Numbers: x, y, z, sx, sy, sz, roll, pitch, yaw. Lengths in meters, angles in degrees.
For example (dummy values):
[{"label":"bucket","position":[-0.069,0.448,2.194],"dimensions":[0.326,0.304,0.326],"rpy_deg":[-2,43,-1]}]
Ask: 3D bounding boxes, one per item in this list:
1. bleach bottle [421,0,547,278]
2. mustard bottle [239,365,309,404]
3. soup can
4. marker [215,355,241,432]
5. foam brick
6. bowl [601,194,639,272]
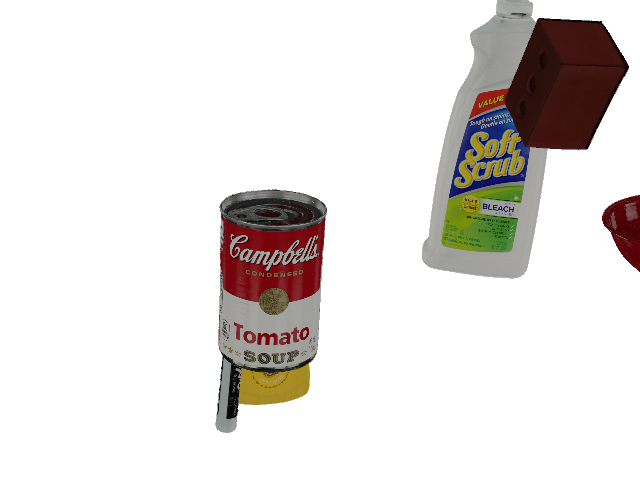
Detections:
[{"label":"bleach bottle","position":[0.152,-0.095,0.952],"dimensions":[0.103,0.251,0.068],"rpy_deg":[8,22,12]},{"label":"mustard bottle","position":[-0.058,0.083,1.166],"dimensions":[0.096,0.192,0.058],"rpy_deg":[-3,21,-13]},{"label":"soup can","position":[-0.033,0.026,0.692],"dimensions":[0.068,0.102,0.068],"rpy_deg":[3,21,-1]},{"label":"marker","position":[-0.078,0.114,0.932],"dimensions":[0.020,0.121,0.020],"rpy_deg":[6,27,-3]},{"label":"foam brick","position":[0.170,-0.109,0.747],"dimensions":[0.051,0.053,0.078],"rpy_deg":[-1,-42,-16]},{"label":"bowl","position":[0.373,0.002,1.102],"dimensions":[0.162,0.055,0.162],"rpy_deg":[-3,23,1]}]
